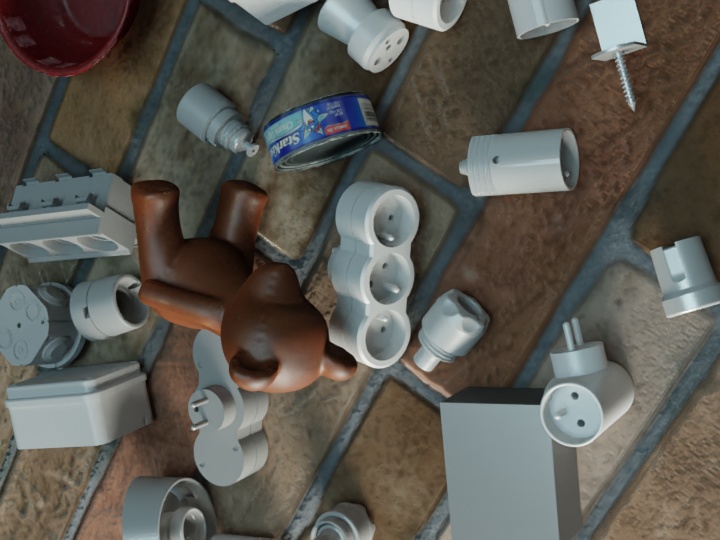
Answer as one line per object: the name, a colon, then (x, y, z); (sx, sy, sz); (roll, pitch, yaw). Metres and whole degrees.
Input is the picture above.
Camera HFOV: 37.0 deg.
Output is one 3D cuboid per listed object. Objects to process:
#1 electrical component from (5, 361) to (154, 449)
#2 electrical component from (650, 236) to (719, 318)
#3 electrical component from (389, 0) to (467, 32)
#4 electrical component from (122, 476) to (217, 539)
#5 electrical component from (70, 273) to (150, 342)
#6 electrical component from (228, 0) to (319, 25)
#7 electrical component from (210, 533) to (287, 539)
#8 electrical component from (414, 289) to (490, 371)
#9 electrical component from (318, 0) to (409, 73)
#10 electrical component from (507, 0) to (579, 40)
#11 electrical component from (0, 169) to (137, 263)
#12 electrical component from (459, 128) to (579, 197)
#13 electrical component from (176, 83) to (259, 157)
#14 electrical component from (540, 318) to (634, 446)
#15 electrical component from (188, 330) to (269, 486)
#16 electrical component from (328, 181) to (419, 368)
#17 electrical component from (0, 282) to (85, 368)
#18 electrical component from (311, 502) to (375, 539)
electrical component: (-0.253, 0.121, 0.969); (0.113, 0.078, 0.057); (-8, 96, 30)
electrical component: (0.217, 0.004, 0.714); (0.040, 0.040, 0.046); (-21, 82, 30)
electrical component: (0.047, -0.246, 0.762); (0.074, 0.052, 0.138); (24, 109, 24)
electrical component: (-0.169, 0.226, 0.930); (0.064, 0.099, 0.099); (-10, 93, 24)
electrical component: (-0.220, 0.032, 0.952); (0.047, 0.055, 0.055); (-15, 90, 26)
electrical component: (-0.047, -0.254, 0.791); (0.109, 0.056, 0.108); (-18, 63, 30)
electrical component: (-0.089, 0.250, 0.917); (0.081, 0.043, 0.043); (-3, 96, 29)
electrical component: (0.064, 0.049, 0.803); (0.043, 0.043, 0.062); (44, 117, 16)
electrical component: (0.003, -0.180, 0.801); (0.055, 0.045, 0.045); (44, 115, 16)
electrical component: (0.118, -0.203, 0.735); (0.043, 0.043, 0.081); (-14, 90, 30)
electrical component: (-0.256, -0.047, 0.950); (0.121, 0.079, 0.063); (-4, 66, 30)
electrical component: (0.109, -0.075, 0.759); (0.081, 0.043, 0.043); (-2, 97, 29)
electrical component: (-0.114, -0.119, 0.878); (0.078, 0.040, 0.040); (39, 114, 18)
electrical component: (0.153, 0.073, 0.737); (0.043, 0.077, 0.079); (-13, 91, 30)
electrical component: (-0.117, 0.113, 0.895); (0.052, 0.074, 0.138); (6, 100, 28)
electrical component: (0.000, 0.000, 0.827); (0.074, 0.052, 0.138); (17, 107, 51)
electrical component: (-0.296, 0.051, 0.992); (0.080, 0.051, 0.080); (-1, 87, 29)
electrical component: (-0.019, 0.214, 0.862); (0.043, 0.062, 0.043); (5, 100, 28)
